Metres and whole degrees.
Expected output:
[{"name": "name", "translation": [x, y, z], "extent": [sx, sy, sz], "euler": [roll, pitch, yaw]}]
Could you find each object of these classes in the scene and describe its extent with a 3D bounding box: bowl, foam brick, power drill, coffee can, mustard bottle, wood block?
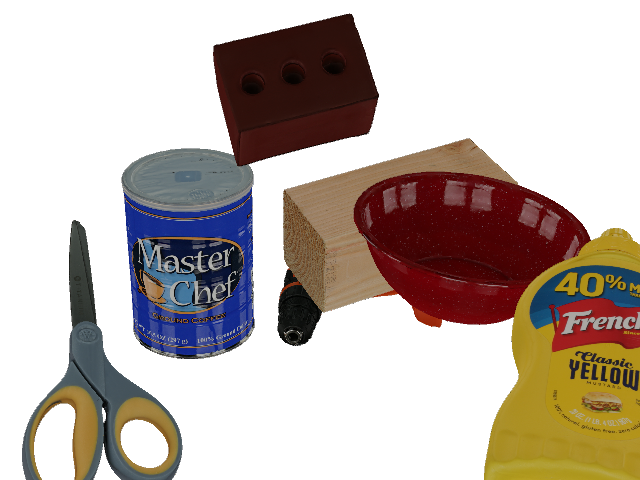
[{"name": "bowl", "translation": [0.100, 0.011, 0.735], "extent": [0.162, 0.055, 0.162], "euler": [4, 29, -3]}, {"name": "foam brick", "translation": [-0.015, -0.080, 0.574], "extent": [0.078, 0.053, 0.051], "euler": [-15, -14, -6]}, {"name": "power drill", "translation": [0.046, 0.064, 1.234], "extent": [0.187, 0.057, 0.184], "euler": [1, 28, 6]}, {"name": "coffee can", "translation": [-0.105, 0.009, 0.865], "extent": [0.103, 0.140, 0.103], "euler": [1, 29, -1]}, {"name": "mustard bottle", "translation": [0.145, 0.060, 0.548], "extent": [0.096, 0.058, 0.191], "euler": [8, 42, 14]}, {"name": "wood block", "translation": [0.075, -0.017, 1.031], "extent": [0.205, 0.090, 0.091], "euler": [-17, 42, -21]}]

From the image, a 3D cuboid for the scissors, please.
[{"name": "scissors", "translation": [-0.121, 0.070, 0.635], "extent": [0.096, 0.201, 0.016], "euler": [14, -45, -9]}]
